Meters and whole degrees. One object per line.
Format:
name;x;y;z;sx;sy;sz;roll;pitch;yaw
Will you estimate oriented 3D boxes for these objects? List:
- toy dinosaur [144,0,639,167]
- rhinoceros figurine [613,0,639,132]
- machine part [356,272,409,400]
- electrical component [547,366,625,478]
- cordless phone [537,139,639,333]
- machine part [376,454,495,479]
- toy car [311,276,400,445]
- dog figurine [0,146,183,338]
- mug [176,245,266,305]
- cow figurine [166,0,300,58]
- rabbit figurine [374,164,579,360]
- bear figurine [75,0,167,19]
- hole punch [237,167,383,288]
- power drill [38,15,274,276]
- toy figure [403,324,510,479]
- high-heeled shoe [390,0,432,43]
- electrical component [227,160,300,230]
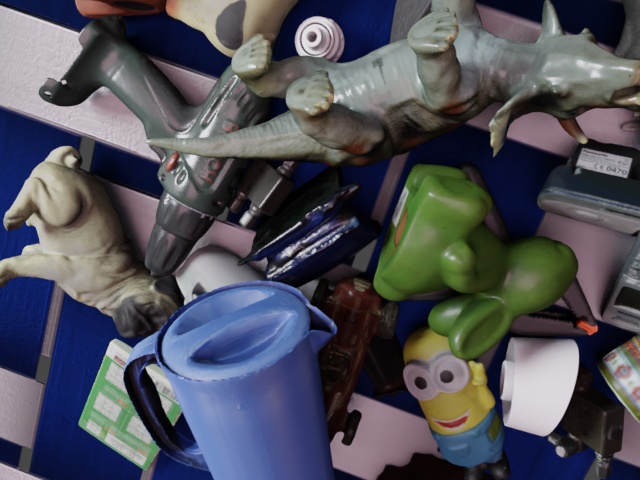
toy dinosaur;0.061;-0.122;0.478;0.405;0.192;0.131;-13;61;24
rhinoceros figurine;0.303;-0.173;0.465;0.112;0.073;0.190;-11;102;10
machine part;0.053;0.110;0.595;0.084;0.039;0.138;-31;96;7
electrical component;0.274;0.189;0.568;0.045;0.078;0.102;-7;110;-14
cordless phone;0.278;0.008;0.515;0.147;0.089;0.184;18;138;23
machine part;0.137;0.342;0.632;0.179;0.056;0.179;3;105;9
toy car;0.016;0.133;0.562;0.089;0.053;0.202;19;108;5
dog figurine;-0.227;0.008;0.590;0.190;0.121;0.172;19;111;-11
mug;-0.107;0.061;0.575;0.107;0.109;0.080;42;117;10
cow figurine;-0.036;-0.253;0.490;0.127;0.085;0.195;38;104;4
rabbit figurine;0.146;0.027;0.485;0.170;0.121;0.159;19;98;-3
bear figurine;-0.187;-0.311;0.481;0.132;0.120;0.195;3;103;11
hole punch;-0.001;-0.002;0.538;0.142;0.116;0.092;-31;106;15
power drill;-0.173;-0.104;0.543;0.207;0.086;0.232;39;99;3
toy figure;0.144;0.174;0.576;0.082;0.089;0.180;-29;108;1
high-heeled shoe;0.173;-0.256;0.481;0.145;0.086;0.248;14;128;-26
electrical component;-0.058;-0.058;0.558;0.021;0.063;0.094;28;104;-45
